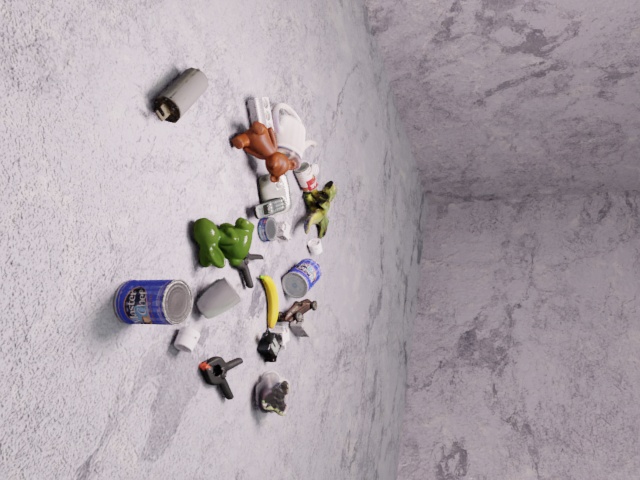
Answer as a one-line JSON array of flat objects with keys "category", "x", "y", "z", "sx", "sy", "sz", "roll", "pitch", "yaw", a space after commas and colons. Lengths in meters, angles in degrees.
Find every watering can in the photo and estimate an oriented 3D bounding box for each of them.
[{"category": "watering can", "x": -0.095, "y": -0.362, "z": 1.923, "sx": 0.104, "sy": 0.228, "sz": 0.343, "roll": -3, "pitch": -21, "yaw": 25}]

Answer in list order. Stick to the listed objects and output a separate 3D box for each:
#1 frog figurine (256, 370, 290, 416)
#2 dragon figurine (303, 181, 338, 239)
[{"category": "frog figurine", "x": -0.156, "y": 0.491, "z": 1.687, "sx": 0.123, "sy": 0.136, "sz": 0.160, "roll": -17, "pitch": 8, "yaw": -10}, {"category": "dragon figurine", "x": 0.006, "y": -0.107, "z": 2.126, "sx": 0.122, "sy": 0.420, "sz": 0.237, "roll": 3, "pitch": -43, "yaw": 19}]
